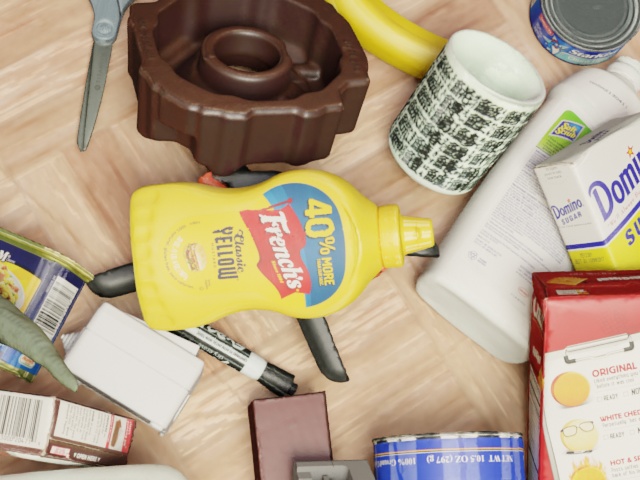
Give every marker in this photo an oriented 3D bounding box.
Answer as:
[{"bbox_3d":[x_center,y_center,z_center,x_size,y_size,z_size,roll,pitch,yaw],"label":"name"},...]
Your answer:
[{"bbox_3d":[-0.068,0.076,0.752,0.121,0.020,0.020,32,74,-9],"label":"marker"}]

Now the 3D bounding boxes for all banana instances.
[{"bbox_3d":[0.073,-0.153,0.812,0.197,0.070,0.037,31,71,-10],"label":"banana"}]

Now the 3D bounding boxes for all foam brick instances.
[{"bbox_3d":[-0.019,0.147,0.732,0.051,0.053,0.078,-4,77,-9],"label":"foam brick"}]

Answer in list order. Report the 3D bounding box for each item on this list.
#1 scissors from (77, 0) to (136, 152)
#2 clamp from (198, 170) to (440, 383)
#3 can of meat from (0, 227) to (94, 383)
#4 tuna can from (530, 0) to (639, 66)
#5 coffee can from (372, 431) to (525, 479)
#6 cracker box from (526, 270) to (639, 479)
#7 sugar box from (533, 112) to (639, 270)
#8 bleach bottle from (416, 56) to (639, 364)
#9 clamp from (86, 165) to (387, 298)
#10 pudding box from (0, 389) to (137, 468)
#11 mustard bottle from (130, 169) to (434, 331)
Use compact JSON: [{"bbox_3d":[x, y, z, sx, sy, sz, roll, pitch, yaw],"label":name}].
[{"bbox_3d":[-0.179,-0.172,0.812,0.096,0.016,0.201,23,74,1],"label":"scissors"},{"bbox_3d":[-0.005,0.001,0.740,0.171,0.039,0.120,45,79,-1],"label":"clamp"},{"bbox_3d":[-0.218,0.039,0.721,0.102,0.057,0.084,20,76,21],"label":"can of meat"},{"bbox_3d":[0.213,-0.184,0.856,0.086,0.034,0.086,2,76,-7],"label":"tuna can"},{"bbox_3d":[0.088,0.201,0.706,0.102,0.103,0.140,0,76,-8],"label":"coffee can"},{"bbox_3d":[0.222,0.128,0.705,0.164,0.072,0.214,-1,104,2],"label":"cracker box"},{"bbox_3d":[0.226,0.007,0.759,0.093,0.048,0.176,-31,103,-30],"label":"sugar box"},{"bbox_3d":[0.179,-0.036,0.800,0.102,0.068,0.250,38,71,-2],"label":"bleach bottle"},{"bbox_3d":[-0.056,-0.003,0.774,0.210,0.036,0.164,24,78,-2],"label":"clamp"},{"bbox_3d":[-0.188,0.117,0.677,0.114,0.090,0.039,5,76,26],"label":"pudding box"},{"bbox_3d":[-0.023,0.004,0.689,0.191,0.058,0.096,-5,93,7],"label":"mustard bottle"}]
